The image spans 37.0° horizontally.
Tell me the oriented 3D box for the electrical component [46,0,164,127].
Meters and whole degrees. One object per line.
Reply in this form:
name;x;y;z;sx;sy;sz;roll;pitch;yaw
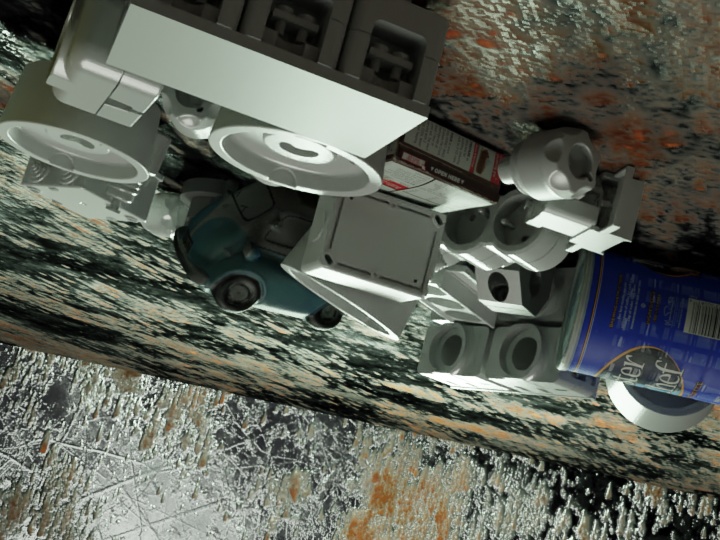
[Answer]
electrical component;-0.151;-0.128;0.646;0.059;0.053;0.095;19;167;-21

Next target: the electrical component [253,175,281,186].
electrical component;-0.055;-0.084;0.749;0.045;0.045;0.055;17;167;-13

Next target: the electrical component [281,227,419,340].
electrical component;0.000;0.000;0.831;0.108;0.060;0.108;32;173;5

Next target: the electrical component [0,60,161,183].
electrical component;-0.193;-0.109;0.759;0.108;0.060;0.108;14;167;3

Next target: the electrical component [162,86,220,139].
electrical component;-0.105;-0.107;0.712;0.043;0.043;0.062;13;169;6

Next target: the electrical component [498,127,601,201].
electrical component;0.112;-0.064;0.659;0.043;0.043;0.062;23;166;-34

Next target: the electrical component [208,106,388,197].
electrical component;-0.032;-0.092;0.654;0.108;0.060;0.108;13;167;3

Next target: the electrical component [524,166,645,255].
electrical component;0.147;-0.043;0.714;0.064;0.042;0.081;19;166;-7

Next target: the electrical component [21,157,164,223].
electrical component;-0.241;-0.080;0.964;0.100;0.048;0.100;6;164;35

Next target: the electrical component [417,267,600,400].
electrical component;0.139;0.056;1.003;0.060;0.105;0.186;23;164;-34

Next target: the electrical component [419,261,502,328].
electrical component;0.081;0.002;0.929;0.079;0.063;0.121;7;165;30

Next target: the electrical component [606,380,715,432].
electrical component;0.288;0.092;1.003;0.108;0.108;0.060;12;161;9

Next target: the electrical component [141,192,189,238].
electrical component;-0.192;-0.054;1.036;0.062;0.043;0.043;7;165;34

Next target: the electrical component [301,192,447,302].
electrical component;0.014;-0.016;0.754;0.096;0.061;0.061;17;170;-16

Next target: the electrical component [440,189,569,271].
electrical component;0.101;-0.025;0.816;0.138;0.052;0.074;3;163;41

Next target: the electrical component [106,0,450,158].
electrical component;-0.042;-0.119;0.546;0.150;0.061;0.089;18;167;-17

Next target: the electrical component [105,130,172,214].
electrical component;-0.177;-0.081;0.837;0.040;0.078;0.040;23;179;0
